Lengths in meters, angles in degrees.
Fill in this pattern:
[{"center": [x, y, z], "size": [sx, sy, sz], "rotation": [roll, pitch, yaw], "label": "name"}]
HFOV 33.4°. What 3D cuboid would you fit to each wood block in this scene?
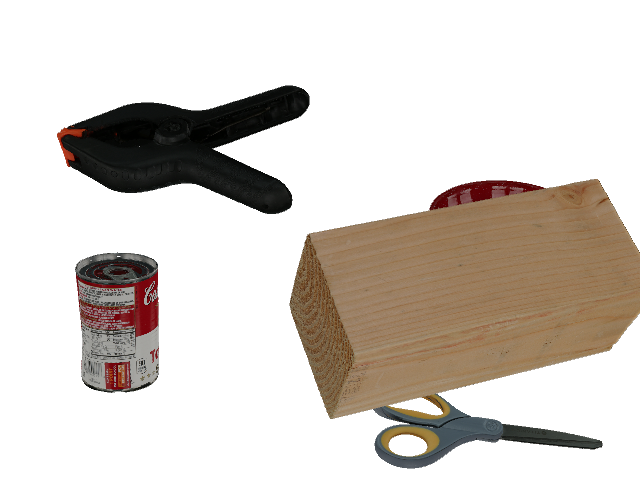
[{"center": [0.094, 0.036, 0.692], "size": [0.205, 0.091, 0.090], "rotation": [-11, -32, -18], "label": "wood block"}]

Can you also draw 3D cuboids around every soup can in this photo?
[{"center": [-0.171, 0.069, 0.901], "size": [0.068, 0.102, 0.068], "rotation": [2, 19, -1], "label": "soup can"}]

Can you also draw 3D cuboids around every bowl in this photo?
[{"center": [0.195, -0.005, 1.135], "size": [0.162, 0.055, 0.162], "rotation": [-1, 31, 0], "label": "bowl"}]

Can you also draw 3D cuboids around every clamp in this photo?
[{"center": [-0.088, -0.070, 0.724], "size": [0.171, 0.039, 0.120], "rotation": [8, 39, 12], "label": "clamp"}]

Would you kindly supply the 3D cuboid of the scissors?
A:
[{"center": [0.134, 0.175, 0.916], "size": [0.202, 0.016, 0.096], "rotation": [17, 42, 15], "label": "scissors"}]
